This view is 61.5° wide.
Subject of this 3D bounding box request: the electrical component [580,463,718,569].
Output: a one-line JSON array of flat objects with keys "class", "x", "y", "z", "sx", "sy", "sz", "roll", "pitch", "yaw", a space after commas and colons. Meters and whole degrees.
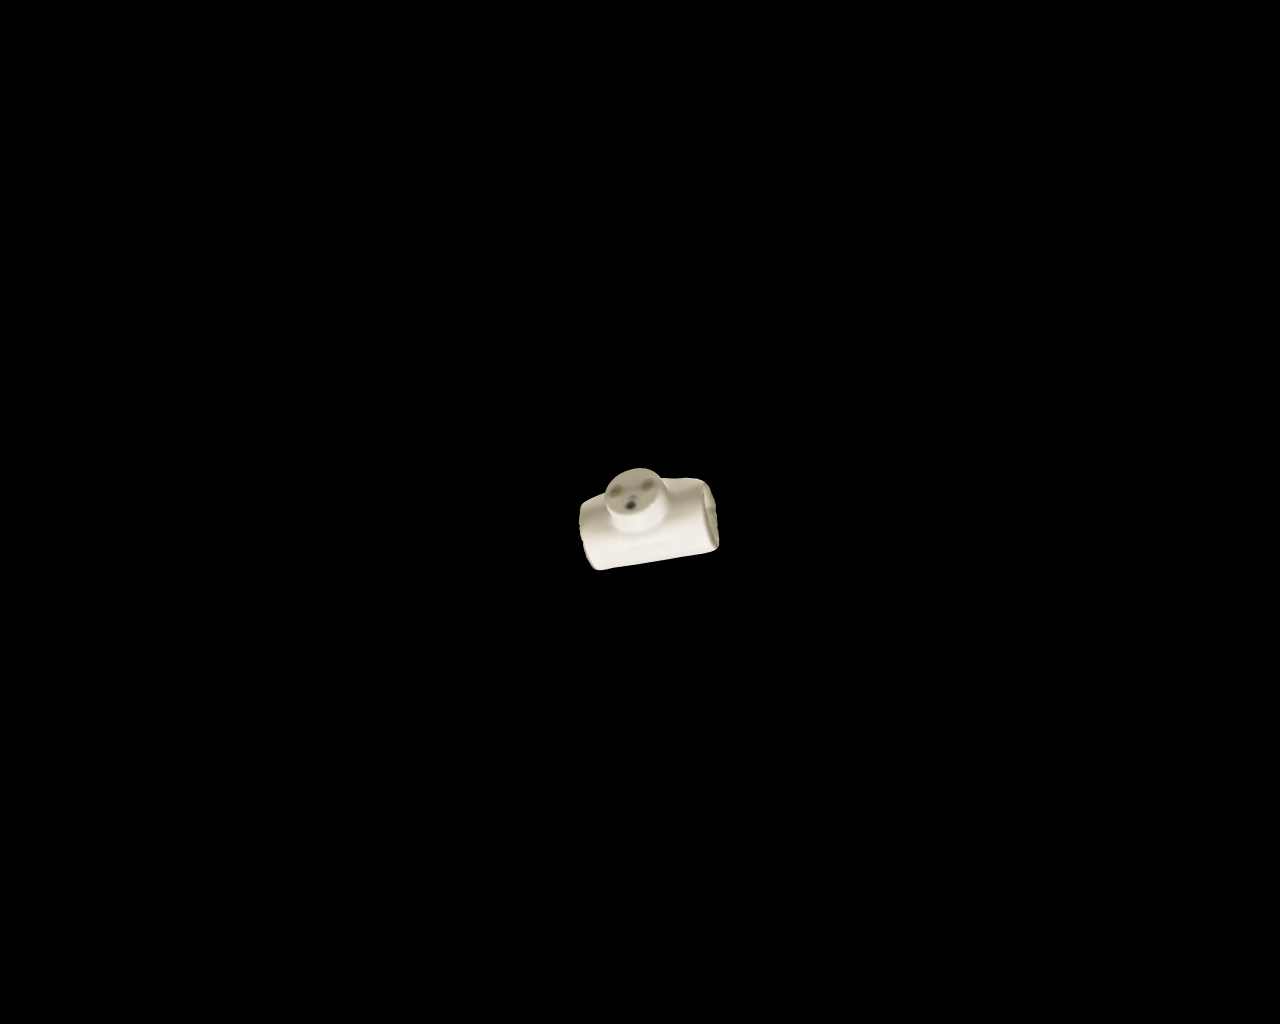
[{"class": "electrical component", "x": 0.001, "y": -0.003, "z": 0.650, "sx": 0.077, "sy": 0.043, "sz": 0.079, "roll": -11, "pitch": -39, "yaw": 13}]
